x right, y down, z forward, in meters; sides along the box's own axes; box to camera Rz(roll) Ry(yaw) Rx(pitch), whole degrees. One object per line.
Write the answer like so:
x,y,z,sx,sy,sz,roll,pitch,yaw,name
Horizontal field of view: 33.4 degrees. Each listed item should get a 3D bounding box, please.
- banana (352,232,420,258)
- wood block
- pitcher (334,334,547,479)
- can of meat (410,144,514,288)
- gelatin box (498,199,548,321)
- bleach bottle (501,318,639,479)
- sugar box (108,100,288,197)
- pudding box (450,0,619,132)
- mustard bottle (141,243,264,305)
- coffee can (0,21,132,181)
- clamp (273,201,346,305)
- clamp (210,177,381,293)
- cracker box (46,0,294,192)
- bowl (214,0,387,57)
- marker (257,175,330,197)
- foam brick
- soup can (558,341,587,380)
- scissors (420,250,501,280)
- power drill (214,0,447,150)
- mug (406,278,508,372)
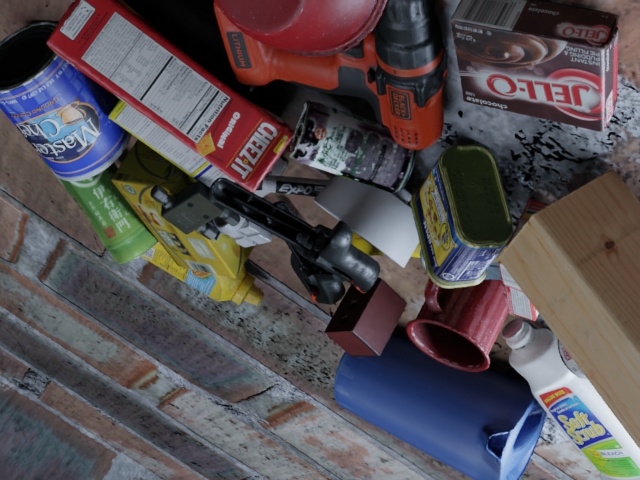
0.078,0.002,1.099,0.069,0.037,0.198,16,169,-35,banana
0.248,0.060,0.846,0.206,0.090,0.090,56,158,16,wood block
0.147,0.198,1.292,0.243,0.144,0.149,22,142,27,pitcher
0.123,-0.021,0.928,0.057,0.102,0.084,-5,156,-14,can of meat
0.190,0.019,0.957,0.030,0.073,0.089,17,152,27,gelatin box
0.281,0.173,1.158,0.250,0.068,0.103,43,152,-20,bleach bottle
-0.127,-0.105,1.114,0.176,0.048,0.093,34,155,-15,sugar box
0.155,-0.128,0.763,0.114,0.039,0.090,19,153,25,pudding box
-0.157,0.028,1.375,0.191,0.058,0.096,32,150,-1,mustard bottle
-0.279,-0.146,1.136,0.103,0.102,0.140,12,149,36,coffee can
0.001,0.034,1.212,0.120,0.039,0.171,47,170,31,clamp
-0.007,0.001,1.049,0.165,0.036,0.209,24,172,29,clamp
-0.133,-0.138,0.963,0.213,0.072,0.164,36,-178,-12,cracker box
-0.032,-0.197,0.753,0.162,0.055,0.162,20,128,27,bowl
-0.025,-0.054,1.071,0.121,0.020,0.020,6,153,1,marker
0.054,0.090,1.236,0.051,0.078,0.053,44,150,-24,foam brick
0.275,0.090,1.000,0.068,0.068,0.102,32,156,-3,soup can
0.176,0.042,1.042,0.096,0.016,0.201,-28,123,28,scissors
0.010,-0.159,0.846,0.188,0.057,0.184,21,151,22,power drill
0.141,0.070,1.093,0.093,0.081,0.117,5,146,43,mug
